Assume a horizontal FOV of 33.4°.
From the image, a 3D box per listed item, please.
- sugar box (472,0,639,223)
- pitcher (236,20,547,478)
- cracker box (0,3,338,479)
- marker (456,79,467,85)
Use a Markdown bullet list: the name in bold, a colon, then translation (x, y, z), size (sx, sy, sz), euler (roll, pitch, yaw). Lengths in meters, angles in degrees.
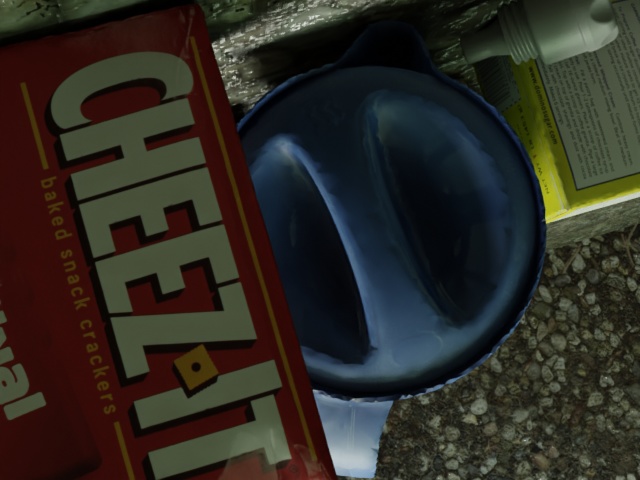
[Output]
- **sugar box**: translation (0.166, -0.073, 0.501), size (0.176, 0.093, 0.048), euler (-14, 173, -20)
- **pitcher**: translation (0.029, 0.004, 0.521), size (0.149, 0.145, 0.242), euler (-41, 177, 6)
- **cracker box**: translation (-0.118, 0.032, 0.344), size (0.213, 0.164, 0.072), euler (-16, 175, -7)
- **marker**: translation (0.096, -0.045, 0.596), size (0.020, 0.020, 0.121), euler (-20, 140, 21)
